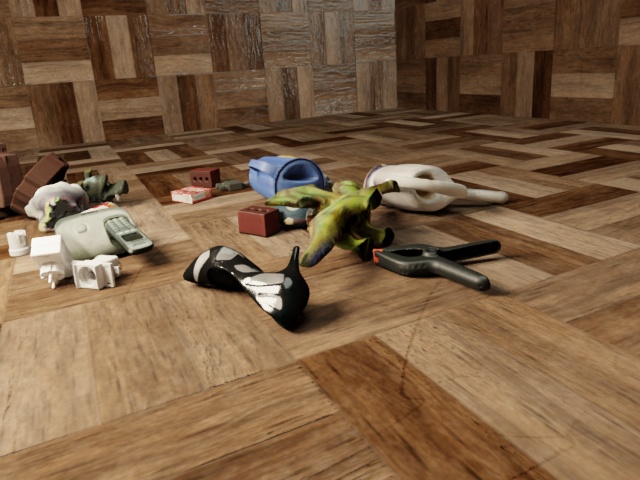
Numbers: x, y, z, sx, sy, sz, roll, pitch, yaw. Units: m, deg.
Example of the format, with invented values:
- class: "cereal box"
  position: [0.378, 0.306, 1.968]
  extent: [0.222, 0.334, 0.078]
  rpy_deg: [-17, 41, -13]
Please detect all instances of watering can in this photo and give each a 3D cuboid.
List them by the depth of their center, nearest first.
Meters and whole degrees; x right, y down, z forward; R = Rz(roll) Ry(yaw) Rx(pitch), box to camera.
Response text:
- class: "watering can"
  position: [0.250, -0.115, 1.184]
  extent: [0.347, 0.104, 0.225]
  rpy_deg: [5, 5, -35]

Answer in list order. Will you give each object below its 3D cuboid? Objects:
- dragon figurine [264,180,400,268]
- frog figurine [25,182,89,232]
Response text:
- class: "dragon figurine"
  position: [0.003, -0.050, 0.984]
  extent: [0.243, 0.120, 0.415]
  rpy_deg: [11, 22, 33]
- class: "frog figurine"
  position: [-0.649, -0.094, 1.268]
  extent: [0.139, 0.120, 0.161]
  rpy_deg: [-33, 40, -20]
